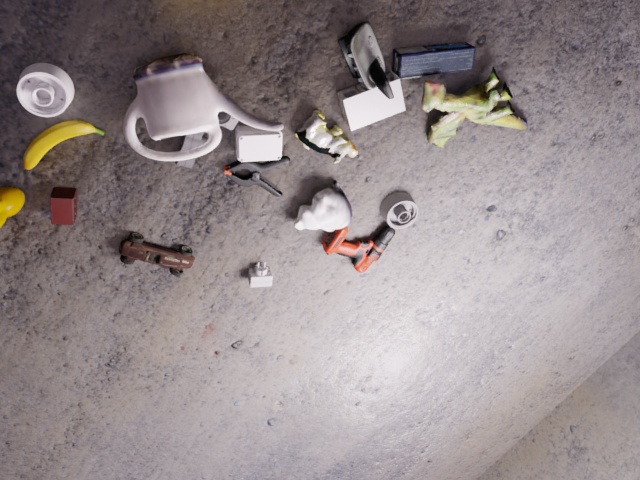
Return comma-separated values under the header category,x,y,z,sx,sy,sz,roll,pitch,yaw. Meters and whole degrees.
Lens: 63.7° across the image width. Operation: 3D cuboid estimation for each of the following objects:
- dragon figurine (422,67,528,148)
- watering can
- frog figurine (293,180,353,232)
category,x,y,z,sx,sy,sz,roll,pitch,yaw
dragon figurine,0.401,-0.331,1.395,0.240,0.125,0.406,-27,149,28
watering can,-0.269,-0.299,1.134,0.348,0.105,0.222,-13,104,-1
frog figurine,0.004,-0.072,1.422,0.160,0.125,0.134,-29,148,-11
